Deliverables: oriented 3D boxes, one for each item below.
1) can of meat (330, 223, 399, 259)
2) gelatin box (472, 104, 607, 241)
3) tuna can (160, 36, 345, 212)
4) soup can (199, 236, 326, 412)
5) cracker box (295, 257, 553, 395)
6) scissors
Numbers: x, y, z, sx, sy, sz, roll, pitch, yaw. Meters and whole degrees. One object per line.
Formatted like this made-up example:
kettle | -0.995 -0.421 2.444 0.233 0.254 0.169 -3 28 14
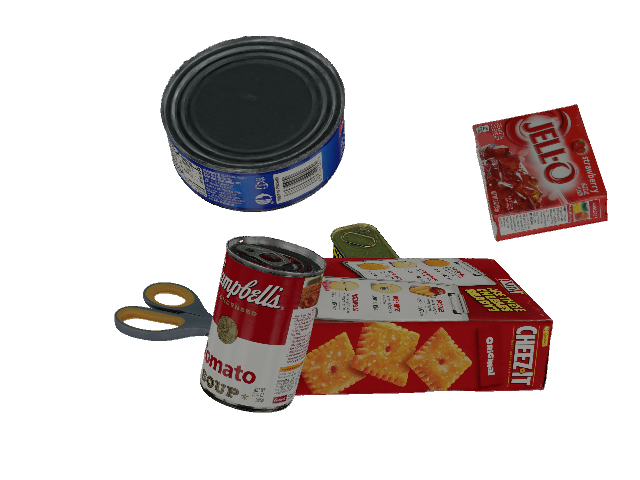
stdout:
can of meat | 0.051 0.043 1.229 0.057 0.084 0.102 -13 37 -18
gelatin box | 0.144 -0.046 0.706 0.073 0.089 0.030 -10 -42 8
tuna can | -0.030 -0.055 0.505 0.086 0.086 0.034 0 -36 3
soup can | -0.040 0.056 0.720 0.068 0.102 0.068 12 16 -4
cracker box | 0.067 0.071 0.913 0.213 0.072 0.164 1 17 -8
scissors | -0.097 0.076 1.038 0.201 0.016 0.096 5 31 0
